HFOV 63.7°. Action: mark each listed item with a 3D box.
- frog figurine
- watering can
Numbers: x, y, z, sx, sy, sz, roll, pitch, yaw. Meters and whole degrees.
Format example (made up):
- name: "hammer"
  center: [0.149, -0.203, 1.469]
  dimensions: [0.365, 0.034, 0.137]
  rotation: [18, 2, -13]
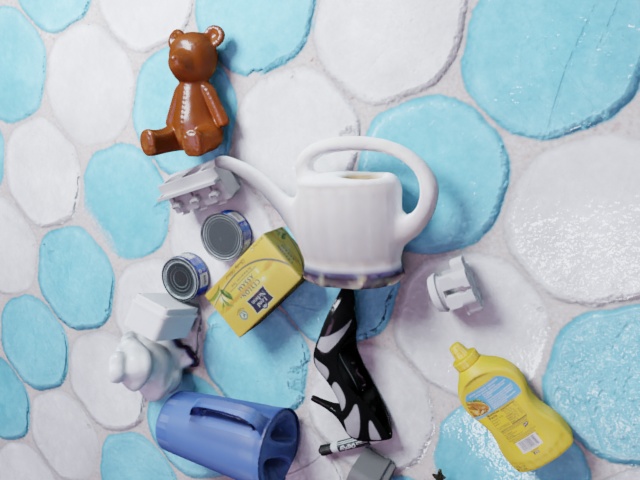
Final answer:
- name: "frog figurine"
  center: [-0.322, 0.231, 0.934]
  dimensions: [0.121, 0.161, 0.137]
  rotation: [-25, 91, 28]
- name: "watering can"
  center: [0.002, -0.038, 0.764]
  dimensions: [0.347, 0.105, 0.222]
  rotation: [1, 101, 24]
